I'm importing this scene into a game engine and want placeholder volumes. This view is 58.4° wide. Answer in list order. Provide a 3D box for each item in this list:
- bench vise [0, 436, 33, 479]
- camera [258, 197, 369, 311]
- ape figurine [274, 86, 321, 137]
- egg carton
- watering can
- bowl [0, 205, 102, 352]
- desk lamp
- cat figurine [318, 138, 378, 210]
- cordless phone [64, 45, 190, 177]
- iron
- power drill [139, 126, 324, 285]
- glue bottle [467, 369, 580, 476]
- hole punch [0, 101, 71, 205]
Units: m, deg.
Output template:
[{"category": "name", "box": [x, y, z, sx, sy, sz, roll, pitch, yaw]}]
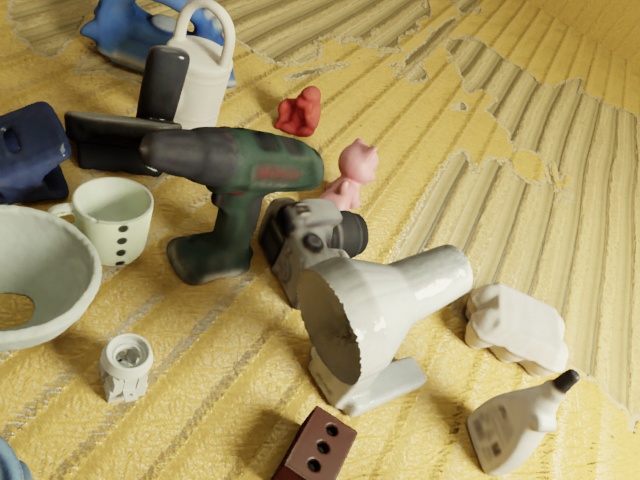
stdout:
[{"category": "bench vise", "box": [-0.276, 0.175, 0.343, 0.121, 0.219, 0.208, 39, 42, 12]}, {"category": "camera", "box": [0.007, 0.003, 0.762, 0.137, 0.100, 0.143, -6, 52, -33]}, {"category": "ape figurine", "box": [-0.027, -0.223, 0.976, 0.076, 0.092, 0.077, -16, 57, -39]}, {"category": "egg carton", "box": [0.277, 0.126, 0.811, 0.150, 0.069, 0.107, 24, 41, -5]}, {"category": "watering can", "box": [-0.183, -0.258, 0.847, 0.101, 0.194, 0.173, 20, 42, -10]}, {"category": "bowl", "box": [-0.307, 0.048, 0.563, 0.168, 0.074, 0.167, 16, 43, -15]}, {"category": "desk lamp", "box": [0.060, 0.093, 0.615, 0.204, 0.213, 0.117, -12, 55, -36]}, {"category": "cat figurine", "box": [0.047, -0.097, 0.871, 0.067, 0.117, 0.128, 31, 41, 3]}, {"category": "cordless phone", "box": [-0.247, -0.180, 0.741, 0.148, 0.185, 0.094, -1, 49, -30]}, {"category": "iron", "box": [-0.248, -0.353, 0.947, 0.259, 0.141, 0.118, 14, 43, -16]}, {"category": "power drill", "box": [-0.110, -0.044, 0.663, 0.230, 0.208, 0.075, -13, 56, -37]}, {"category": "glue bottle", "box": [0.230, 0.194, 0.638, 0.037, 0.173, 0.078, 8, 45, -21]}, {"category": "hole punch", "box": [-0.354, -0.102, 0.676, 0.101, 0.091, 0.108, -13, 55, -37]}]
